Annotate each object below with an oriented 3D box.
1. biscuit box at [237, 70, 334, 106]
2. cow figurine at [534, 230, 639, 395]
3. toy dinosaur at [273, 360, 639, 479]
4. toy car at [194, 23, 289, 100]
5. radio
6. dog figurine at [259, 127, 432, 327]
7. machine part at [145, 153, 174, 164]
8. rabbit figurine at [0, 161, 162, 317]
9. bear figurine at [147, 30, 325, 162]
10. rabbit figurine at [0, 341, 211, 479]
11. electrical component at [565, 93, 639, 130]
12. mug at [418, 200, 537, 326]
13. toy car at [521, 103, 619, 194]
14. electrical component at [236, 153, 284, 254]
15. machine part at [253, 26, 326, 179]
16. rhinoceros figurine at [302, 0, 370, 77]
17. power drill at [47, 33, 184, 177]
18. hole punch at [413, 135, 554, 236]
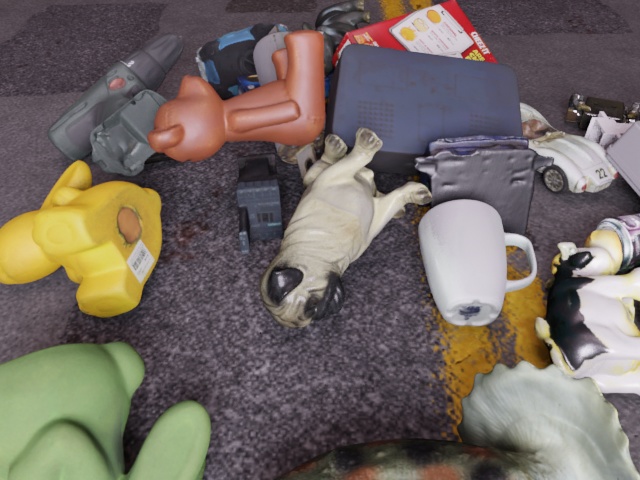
[{"bbox_3d":[-0.022,-0.233,0.833,0.203,0.059,0.063,-16,41,-16],"label":"biscuit box"},{"bbox_3d":[0.238,0.055,0.481,0.098,0.068,0.167,0,39,11],"label":"cow figurine"},{"bbox_3d":[0.034,0.181,0.311,0.405,0.131,0.192,-9,28,-2],"label":"toy dinosaur"},{"bbox_3d":[-0.117,-0.288,0.884,0.162,0.109,0.103,-15,17,3],"label":"toy car"},{"bbox_3d":[0.122,-0.150,0.646,0.230,0.073,0.131,4,78,-10],"label":"radio"},{"bbox_3d":[-0.003,-0.004,0.553,0.121,0.172,0.190,41,78,-4],"label":"dog figurine"},{"bbox_3d":[-0.240,-0.149,0.764,0.084,0.039,0.139,-20,45,-8],"label":"machine part"},{"bbox_3d":[-0.258,-0.009,0.545,0.173,0.121,0.162,-13,44,17],"label":"rabbit figurine"},{"bbox_3d":[-0.097,-0.156,0.601,0.196,0.131,0.120,-5,6,-12],"label":"bear figurine"},{"bbox_3d":[-0.152,0.164,0.359,0.159,0.121,0.170,-18,60,-27],"label":"rabbit figurine"},{"bbox_3d":[0.408,-0.182,0.765,0.102,0.045,0.078,21,47,25],"label":"electrical component"},{"bbox_3d":[0.150,0.028,0.513,0.110,0.080,0.107,7,52,-1],"label":"mug"},{"bbox_3d":[0.285,-0.122,0.692,0.073,0.056,0.202,-20,43,-20],"label":"toy car"},{"bbox_3d":[-0.067,-0.037,0.594,0.048,0.074,0.119,-7,36,-4],"label":"electrical component"},{"bbox_3d":[-0.038,-0.193,0.726,0.079,0.079,0.243,-10,67,-9],"label":"machine part"},{"bbox_3d":[0.022,-0.312,0.822,0.112,0.073,0.190,3,39,4],"label":"rhinoceros figurine"},{"bbox_3d":[-0.247,-0.179,0.699,0.232,0.085,0.208,-41,46,-4],"label":"power drill"},{"bbox_3d":[0.167,-0.063,0.590,0.142,0.115,0.092,0,32,2],"label":"hole punch"}]
